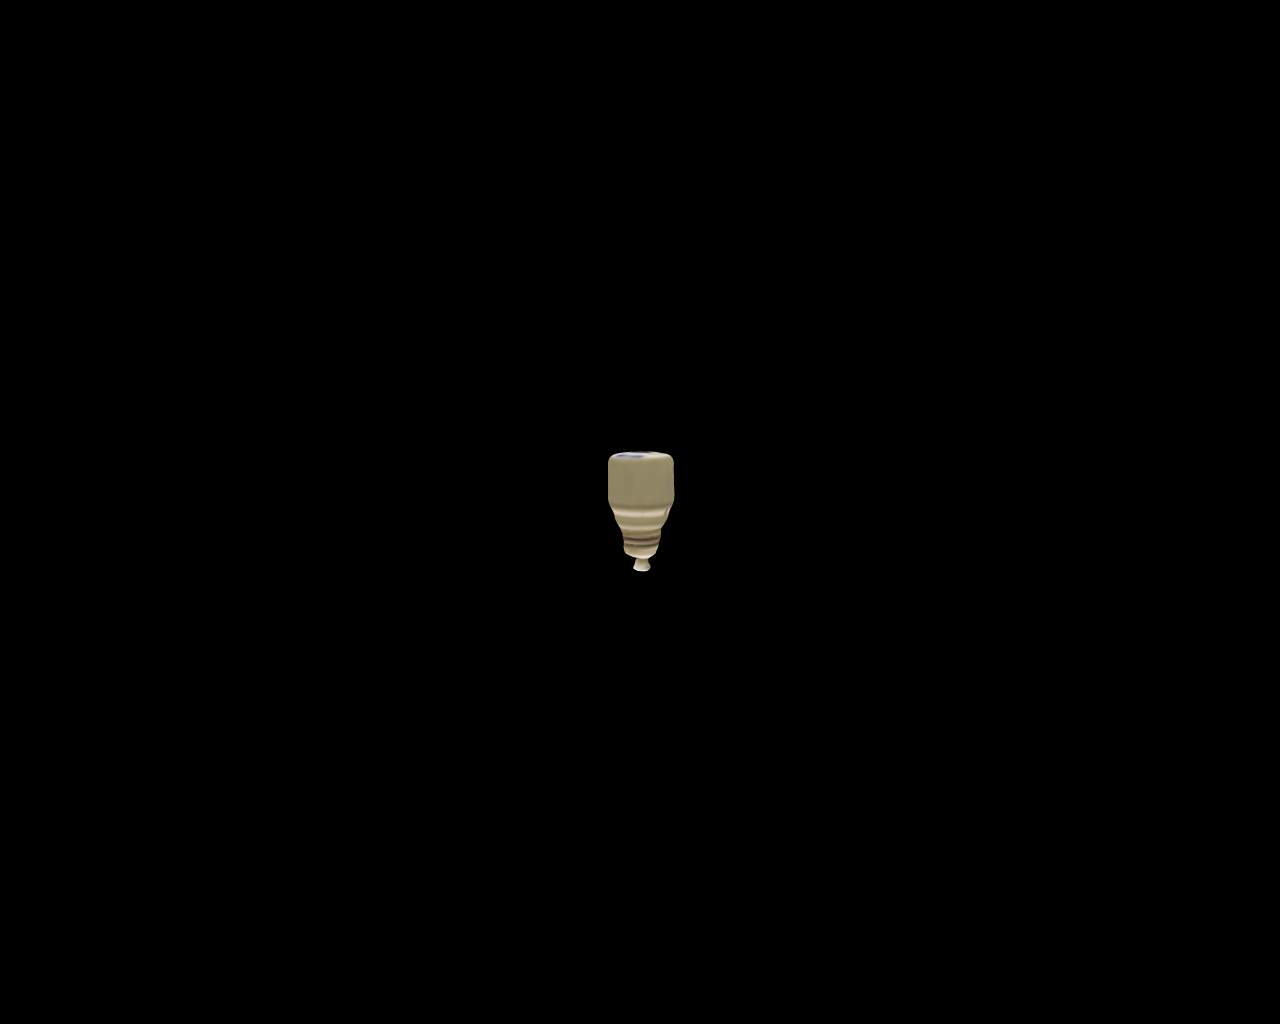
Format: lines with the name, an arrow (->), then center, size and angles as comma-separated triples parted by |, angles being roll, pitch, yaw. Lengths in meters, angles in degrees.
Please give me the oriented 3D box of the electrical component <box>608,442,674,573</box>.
electrical component -> 0.001, -0.003, 0.650 | 0.040, 0.078, 0.040 | 0, 8, 0
